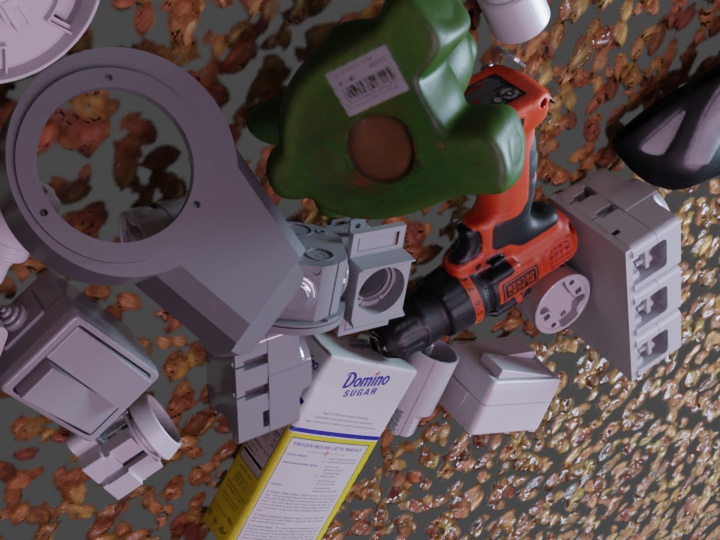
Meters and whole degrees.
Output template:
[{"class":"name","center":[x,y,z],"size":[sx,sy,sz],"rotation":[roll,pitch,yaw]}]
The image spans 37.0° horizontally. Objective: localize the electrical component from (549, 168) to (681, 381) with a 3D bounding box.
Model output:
[{"class":"electrical component","center":[0.211,0.002,0.871],"size":[0.062,0.089,0.150],"rotation":[-31,135,-15]}]

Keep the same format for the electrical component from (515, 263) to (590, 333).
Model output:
[{"class":"electrical component","center":[0.148,0.015,0.864],"size":[0.055,0.047,0.055],"rotation":[-20,131,-25]}]

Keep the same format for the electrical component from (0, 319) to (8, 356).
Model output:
[{"class":"electrical component","center":[-0.237,0.057,0.597],"size":[0.050,0.056,0.089],"rotation":[8,115,-41]}]

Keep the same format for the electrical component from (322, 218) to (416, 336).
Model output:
[{"class":"electrical component","center":[0.000,0.000,0.728],"size":[0.042,0.064,0.081],"rotation":[-10,126,-30]}]

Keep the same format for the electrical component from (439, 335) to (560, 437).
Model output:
[{"class":"electrical component","center":[0.117,0.093,0.887],"size":[0.096,0.062,0.061],"rotation":[3,119,-38]}]

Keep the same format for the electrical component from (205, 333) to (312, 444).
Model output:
[{"class":"electrical component","center":[-0.069,0.064,0.733],"size":[0.056,0.050,0.089],"rotation":[-18,131,-26]}]

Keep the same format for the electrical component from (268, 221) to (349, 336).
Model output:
[{"class":"electrical component","center":[-0.046,0.004,0.686],"size":[0.080,0.080,0.051],"rotation":[-6,119,-34]}]

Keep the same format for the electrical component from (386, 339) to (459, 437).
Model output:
[{"class":"electrical component","center":[0.042,0.095,0.845],"size":[0.043,0.043,0.081],"rotation":[5,118,-40]}]

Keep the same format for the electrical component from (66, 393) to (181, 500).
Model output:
[{"class":"electrical component","center":[-0.153,0.114,0.712],"size":[0.055,0.048,0.066],"rotation":[-34,136,-1]}]

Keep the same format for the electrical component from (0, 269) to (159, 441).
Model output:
[{"class":"electrical component","center":[-0.175,0.051,0.635],"size":[0.062,0.061,0.096],"rotation":[-44,137,-1]}]

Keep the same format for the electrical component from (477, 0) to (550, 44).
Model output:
[{"class":"electrical component","center":[0.093,-0.179,0.682],"size":[0.040,0.040,0.078],"rotation":[-41,136,-4]}]

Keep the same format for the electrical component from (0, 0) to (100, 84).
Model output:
[{"class":"electrical component","center":[-0.171,-0.135,0.497],"size":[0.099,0.064,0.099],"rotation":[-20,131,-24]}]

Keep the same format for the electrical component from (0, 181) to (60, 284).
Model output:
[{"class":"electrical component","center":[-0.191,-0.020,0.590],"size":[0.035,0.035,0.061],"rotation":[13,115,-42]}]

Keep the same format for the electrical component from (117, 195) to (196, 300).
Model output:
[{"class":"electrical component","center":[-0.111,-0.016,0.640],"size":[0.047,0.055,0.055],"rotation":[-22,132,-28]}]
